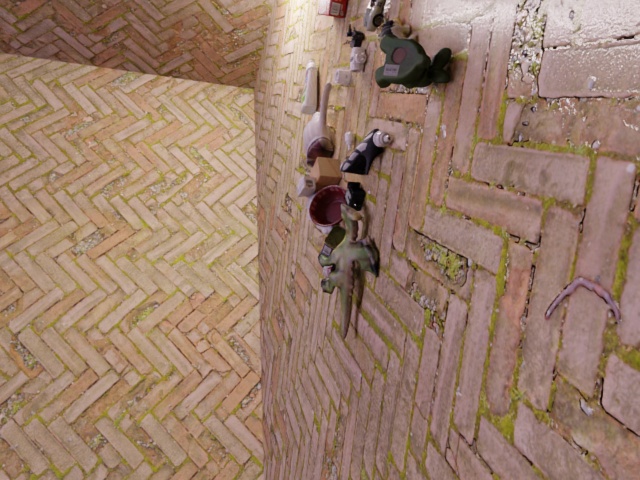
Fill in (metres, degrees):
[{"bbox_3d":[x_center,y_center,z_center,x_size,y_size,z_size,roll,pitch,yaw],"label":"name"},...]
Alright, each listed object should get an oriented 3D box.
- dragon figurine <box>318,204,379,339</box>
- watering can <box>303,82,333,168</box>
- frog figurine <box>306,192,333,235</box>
[{"bbox_3d":[0.103,0.091,1.604,0.240,0.122,0.415,-33,63,60],"label":"dragon figurine"},{"bbox_3d":[-0.002,-0.439,2.074,0.339,0.104,0.230,112,155,-45],"label":"watering can"},{"bbox_3d":[0.006,-0.097,1.931,0.136,0.121,0.163,-16,56,39],"label":"frog figurine"}]
